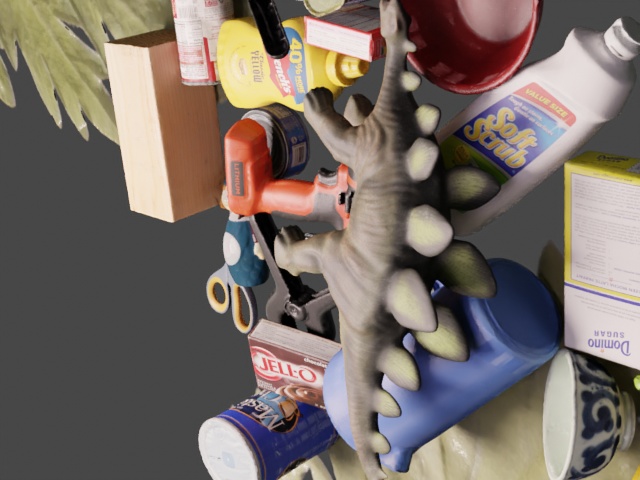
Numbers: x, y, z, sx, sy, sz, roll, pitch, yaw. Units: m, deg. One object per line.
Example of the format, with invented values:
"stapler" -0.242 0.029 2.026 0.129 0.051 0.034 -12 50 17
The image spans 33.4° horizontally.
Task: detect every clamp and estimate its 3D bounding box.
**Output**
"clamp" -0.011 0.072 1.216 0.165 0.036 0.210 26 134 28
"clamp" -0.064 -0.253 1.068 0.171 0.039 0.120 -104 1 -64

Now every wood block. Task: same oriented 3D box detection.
"wood block" -0.181 -0.138 1.267 0.090 0.090 0.206 15 120 43

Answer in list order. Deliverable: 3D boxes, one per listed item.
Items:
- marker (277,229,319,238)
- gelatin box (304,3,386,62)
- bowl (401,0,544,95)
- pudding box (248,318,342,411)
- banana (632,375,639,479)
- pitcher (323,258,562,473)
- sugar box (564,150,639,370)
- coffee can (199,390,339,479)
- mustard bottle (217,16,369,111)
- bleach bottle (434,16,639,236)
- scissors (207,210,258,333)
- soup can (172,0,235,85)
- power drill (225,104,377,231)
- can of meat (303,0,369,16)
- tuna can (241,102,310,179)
"marker" -0.008 0.001 1.199 0.121 0.020 0.020 6 113 42
"gelatin box" 0.040 -0.198 1.014 0.089 0.073 0.030 23 125 39
"bowl" 0.135 -0.209 0.917 0.162 0.055 0.162 22 122 41
"pudding box" -0.023 0.145 1.230 0.114 0.039 0.090 14 137 22
"banana" 0.293 0.187 0.938 0.037 0.069 0.198 -109 14 -57
"pitcher" 0.116 0.108 1.051 0.149 0.144 0.243 46 134 -2
"sugar box" 0.257 0.018 0.909 0.093 0.048 0.176 17 124 41
"coffee can" -0.059 0.233 1.278 0.103 0.140 0.103 23 124 39
"mustard bottle" -0.025 -0.182 1.103 0.192 0.058 0.096 11 111 44
"bleach bottle" 0.179 -0.106 0.920 0.102 0.067 0.251 56 136 12
"scissors" -0.118 0.020 1.334 0.096 0.016 0.202 8 114 45
"soup can" -0.126 -0.228 1.181 0.069 0.068 0.102 14 118 43
"power drill" -0.007 -0.069 1.104 0.188 0.057 0.184 17 126 24
"can of meat" 0.022 -0.268 0.991 0.058 0.083 0.102 -11 100 49
"tuna can" -0.053 -0.108 1.187 0.086 0.033 0.086 23 124 39
